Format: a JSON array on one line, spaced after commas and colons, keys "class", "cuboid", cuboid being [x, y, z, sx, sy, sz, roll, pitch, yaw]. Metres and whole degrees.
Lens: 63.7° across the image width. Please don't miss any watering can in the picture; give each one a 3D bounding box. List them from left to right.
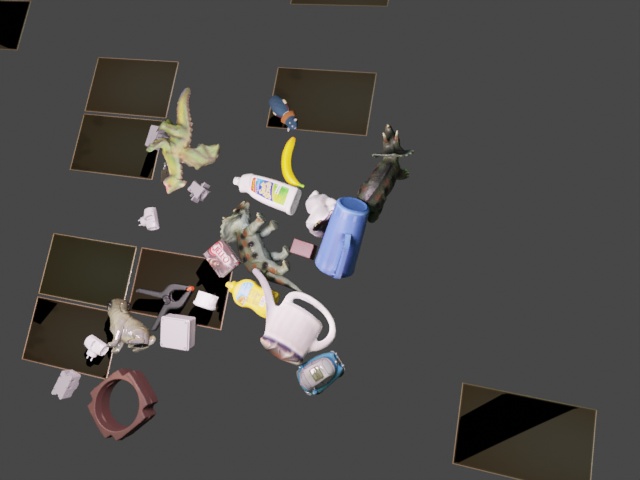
[{"class": "watering can", "cuboid": [-0.117, 0.259, 1.674, 0.347, 0.102, 0.228, 32, 68, 0]}]

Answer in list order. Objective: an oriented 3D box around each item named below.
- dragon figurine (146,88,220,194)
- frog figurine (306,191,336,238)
[{"class": "dragon figurine", "cuboid": [-0.489, -0.362, 1.915, 0.242, 0.121, 0.416, 27, 72, -9]}, {"class": "frog figurine", "cuboid": [0.005, -0.088, 1.758, 0.136, 0.121, 0.162, -51, 37, 9]}]
